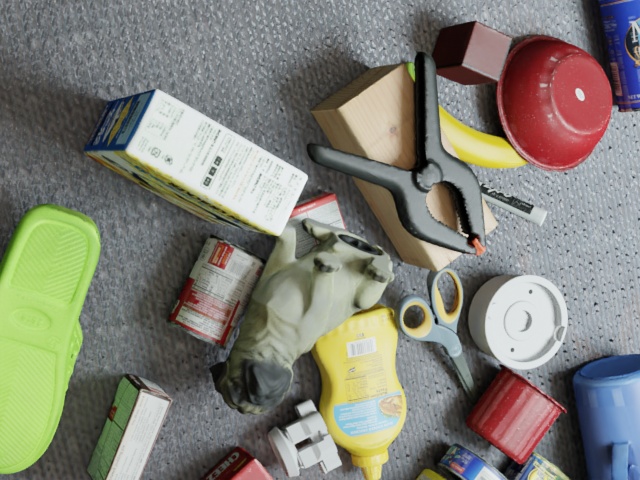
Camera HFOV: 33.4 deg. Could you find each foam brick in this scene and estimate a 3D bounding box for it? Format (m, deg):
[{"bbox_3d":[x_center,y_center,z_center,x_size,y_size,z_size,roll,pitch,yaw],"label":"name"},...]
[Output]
[{"bbox_3d":[0.165,-0.205,1.177,0.053,0.078,0.051,19,87,-23],"label":"foam brick"}]

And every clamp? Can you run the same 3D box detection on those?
[{"bbox_3d":[0.094,-0.063,1.087,0.164,0.036,0.210,-33,102,-13],"label":"clamp"}]

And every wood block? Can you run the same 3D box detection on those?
[{"bbox_3d":[0.092,-0.078,1.153,0.090,0.090,0.206,-36,106,-14],"label":"wood block"}]

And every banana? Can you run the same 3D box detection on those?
[{"bbox_3d":[0.166,-0.123,1.205,0.197,0.037,0.069,31,84,-20],"label":"banana"}]

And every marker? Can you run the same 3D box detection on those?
[{"bbox_3d":[0.197,-0.049,1.202,0.121,0.020,0.020,26,84,14],"label":"marker"}]

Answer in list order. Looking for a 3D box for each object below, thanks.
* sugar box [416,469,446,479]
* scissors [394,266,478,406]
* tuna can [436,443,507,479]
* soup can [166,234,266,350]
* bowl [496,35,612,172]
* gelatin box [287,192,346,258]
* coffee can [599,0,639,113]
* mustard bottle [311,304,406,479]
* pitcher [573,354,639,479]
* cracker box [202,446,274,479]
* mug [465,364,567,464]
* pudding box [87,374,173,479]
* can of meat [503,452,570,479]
[{"bbox_3d":[0.186,0.336,1.221,0.176,0.093,0.048,43,81,-18],"label":"sugar box"},{"bbox_3d":[0.132,0.122,1.194,0.096,0.016,0.202,-22,119,-23],"label":"scissors"},{"bbox_3d":[0.177,0.270,1.216,0.086,0.086,0.033,43,78,-18],"label":"tuna can"},{"bbox_3d":[-0.106,0.054,1.100,0.068,0.069,0.102,28,84,-21],"label":"soup can"},{"bbox_3d":[0.281,-0.161,1.219,0.161,0.055,0.162,3,83,-28],"label":"bowl"},{"bbox_3d":[-0.008,0.002,1.154,0.073,0.030,0.089,-22,103,-19],"label":"gelatin box"},{"bbox_3d":[0.388,-0.229,1.245,0.102,0.103,0.140,-16,100,-19],"label":"coffee can"},{"bbox_3d":[0.045,0.172,1.172,0.096,0.058,0.191,-11,98,-18],"label":"mustard bottle"},{"bbox_3d":[0.374,0.267,1.263,0.144,0.149,0.243,-15,96,-15],"label":"pitcher"},{"bbox_3d":[-0.075,0.354,1.136,0.164,0.072,0.213,-41,106,-14],"label":"cracker box"},{"bbox_3d":[0.226,0.207,1.236,0.081,0.093,0.117,-53,146,-4],"label":"mug"},{"bbox_3d":[-0.192,0.198,1.068,0.039,0.090,0.113,21,86,-21],"label":"pudding box"},{"bbox_3d":[0.255,0.308,1.265,0.102,0.058,0.084,43,77,-20],"label":"can of meat"}]
